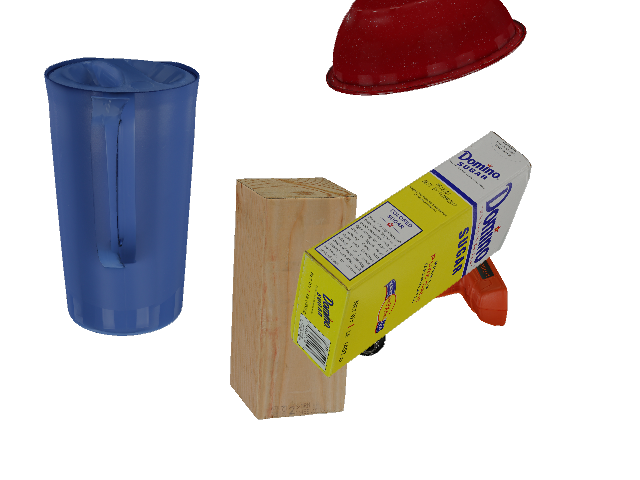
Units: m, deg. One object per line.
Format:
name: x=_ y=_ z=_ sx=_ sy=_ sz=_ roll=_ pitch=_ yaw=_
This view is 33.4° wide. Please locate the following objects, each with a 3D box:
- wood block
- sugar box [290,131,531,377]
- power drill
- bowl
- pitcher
wood block: x=-0.027 y=0.051 z=0.996 sx=0.090 sy=0.206 sz=0.091 roll=-2 pitch=15 yaw=-21
sugar box: x=0.060 y=0.007 z=0.695 sx=0.176 sy=0.093 sz=0.048 roll=-31 pitch=61 yaw=-30
power drill: x=0.108 y=0.065 z=1.186 sx=0.187 sy=0.057 sz=0.184 roll=-3 pitch=28 yaw=-5
bowl: x=0.075 y=-0.170 z=0.834 sx=0.162 sy=0.055 sz=0.162 roll=-14 pitch=24 yaw=6
pitcher: x=-0.179 y=-0.037 z=0.962 sx=0.145 sy=0.243 sz=0.148 roll=21 pitch=28 yaw=38
